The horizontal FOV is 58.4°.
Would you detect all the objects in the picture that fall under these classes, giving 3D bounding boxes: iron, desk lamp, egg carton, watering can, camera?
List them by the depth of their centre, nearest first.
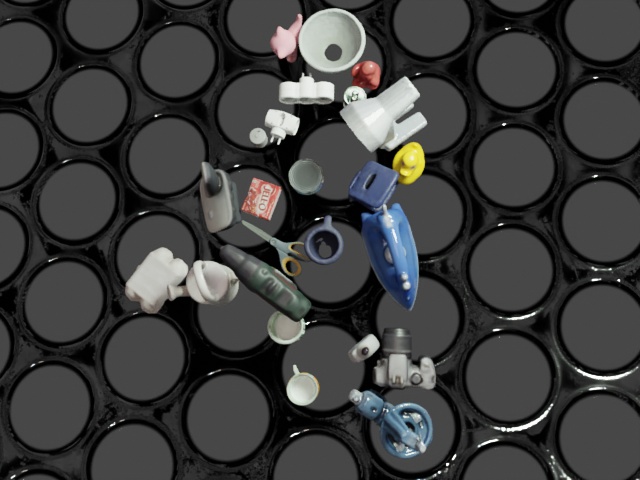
[{"bbox_3d":[-0.261,0.103,1.311,0.173,0.194,0.101,-37,82,-3],"label":"watering can"},{"bbox_3d":[0.193,0.271,1.313,0.143,0.101,0.137,1,82,3],"label":"camera"},{"bbox_3d":[0.177,0.039,1.327,0.118,0.141,0.258,-17,81,0],"label":"iron"},{"bbox_3d":[0.151,-0.289,1.338,0.203,0.213,0.118,-36,81,-2],"label":"desk lamp"},{"bbox_3d":[-0.394,0.097,1.381,0.107,0.069,0.150,36,85,7],"label":"egg carton"}]

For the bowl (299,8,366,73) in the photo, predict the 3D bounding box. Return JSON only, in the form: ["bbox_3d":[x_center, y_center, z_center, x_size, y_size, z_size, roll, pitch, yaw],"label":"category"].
[{"bbox_3d":[0.031,-0.488,1.443,0.167,0.075,0.167,0,82,3],"label":"bowl"}]

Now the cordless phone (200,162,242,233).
[{"bbox_3d":[-0.250,-0.101,1.345,0.094,0.185,0.147,-15,81,1],"label":"cordless phone"}]

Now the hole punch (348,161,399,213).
[{"bbox_3d":[0.126,-0.129,1.379,0.101,0.091,0.109,31,84,7],"label":"hole punch"}]

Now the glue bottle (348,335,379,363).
[{"bbox_3d":[0.099,0.247,1.284,0.078,0.173,0.037,-38,82,-3],"label":"glue bottle"}]

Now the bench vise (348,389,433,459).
[{"bbox_3d":[0.152,0.406,1.236,0.207,0.220,0.121,14,83,5],"label":"bench vise"}]

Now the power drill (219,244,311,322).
[{"bbox_3d":[-0.119,0.099,1.298,0.229,0.208,0.076,37,85,7],"label":"power drill"}]

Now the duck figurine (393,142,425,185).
[{"bbox_3d":[0.217,-0.192,1.386,0.077,0.086,0.105,20,83,6],"label":"duck figurine"}]

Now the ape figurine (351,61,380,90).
[{"bbox_3d":[0.118,-0.415,1.419,0.076,0.092,0.078,-38,82,-3],"label":"ape figurine"}]

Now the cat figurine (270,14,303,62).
[{"bbox_3d":[-0.079,-0.504,1.428,0.067,0.118,0.128,33,85,7],"label":"cat figurine"}]

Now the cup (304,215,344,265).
[{"bbox_3d":[0.013,0.005,1.363,0.091,0.095,0.118,7,82,4],"label":"cup"}]
